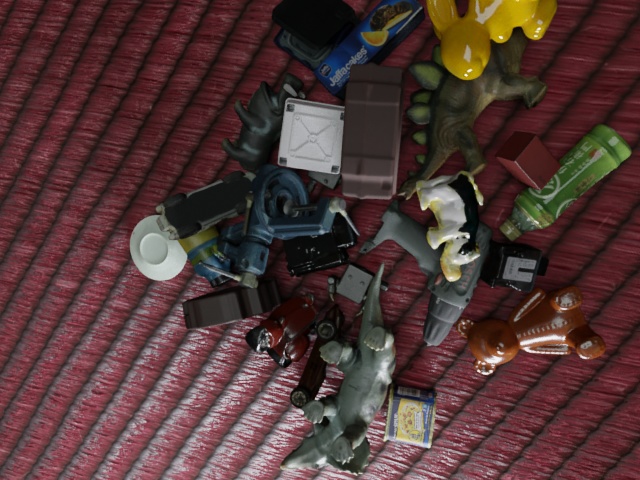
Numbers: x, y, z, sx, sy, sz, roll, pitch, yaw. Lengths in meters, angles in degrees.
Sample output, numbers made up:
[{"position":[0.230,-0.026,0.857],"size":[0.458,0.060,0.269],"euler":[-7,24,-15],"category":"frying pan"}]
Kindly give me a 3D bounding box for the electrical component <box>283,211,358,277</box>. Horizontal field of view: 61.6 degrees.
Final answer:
[{"position":[-0.002,-0.003,0.961],"size":[0.134,0.058,0.115],"euler":[-18,81,17],"category":"electrical component"}]

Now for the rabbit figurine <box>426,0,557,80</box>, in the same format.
[{"position":[0.226,-0.314,0.761],"size":[0.163,0.121,0.173],"euler":[33,93,23],"category":"rabbit figurine"}]

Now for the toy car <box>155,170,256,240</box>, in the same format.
[{"position":[-0.195,-0.064,0.965],"size":[0.202,0.056,0.073],"euler":[-26,88,-23],"category":"toy car"}]

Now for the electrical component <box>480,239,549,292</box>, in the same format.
[{"position":[0.328,0.045,0.876],"size":[0.119,0.048,0.074],"euler":[11,102,-14],"category":"electrical component"}]

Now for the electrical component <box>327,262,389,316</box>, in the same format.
[{"position":[0.063,0.087,0.972],"size":[0.102,0.045,0.078],"euler":[33,104,8],"category":"electrical component"}]

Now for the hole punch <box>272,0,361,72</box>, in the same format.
[{"position":[-0.013,-0.366,0.927],"size":[0.142,0.092,0.116],"euler":[37,73,10],"category":"hole punch"}]

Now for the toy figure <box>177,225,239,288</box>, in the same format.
[{"position":[-0.223,0.003,1.010],"size":[0.082,0.089,0.180],"euler":[-29,86,10],"category":"toy figure"}]

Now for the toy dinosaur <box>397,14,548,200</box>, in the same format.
[{"position":[0.260,-0.267,0.855],"size":[0.199,0.105,0.471],"euler":[39,99,10],"category":"toy dinosaur"}]

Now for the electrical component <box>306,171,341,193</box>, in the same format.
[{"position":[0.013,-0.120,0.972],"size":[0.063,0.021,0.094],"euler":[31,103,8],"category":"electrical component"}]

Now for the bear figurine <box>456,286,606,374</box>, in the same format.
[{"position":[0.331,0.151,0.874],"size":[0.196,0.132,0.120],"euler":[-21,87,9],"category":"bear figurine"}]

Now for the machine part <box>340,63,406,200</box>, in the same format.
[{"position":[0.087,-0.167,0.855],"size":[0.087,0.201,0.200],"euler":[6,97,9],"category":"machine part"}]

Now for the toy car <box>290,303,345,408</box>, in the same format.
[{"position":[0.001,0.214,0.980],"size":[0.053,0.089,0.202],"euler":[24,100,12],"category":"toy car"}]

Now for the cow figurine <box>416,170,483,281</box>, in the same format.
[{"position":[0.214,-0.021,0.838],"size":[0.098,0.068,0.167],"euler":[-17,106,13],"category":"cow figurine"}]

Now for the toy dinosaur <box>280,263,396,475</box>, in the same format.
[{"position":[0.070,0.249,0.944],"size":[0.131,0.192,0.404],"euler":[24,86,22],"category":"toy dinosaur"}]

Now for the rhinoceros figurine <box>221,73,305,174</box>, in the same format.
[{"position":[-0.097,-0.212,0.963],"size":[0.112,0.073,0.190],"euler":[32,103,10],"category":"rhinoceros figurine"}]

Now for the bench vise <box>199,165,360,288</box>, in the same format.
[{"position":[-0.063,-0.028,0.876],"size":[0.241,0.128,0.223],"euler":[-3,56,40],"category":"bench vise"}]

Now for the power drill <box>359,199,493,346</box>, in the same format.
[{"position":[0.172,0.042,0.923],"size":[0.207,0.086,0.232],"euler":[32,101,12],"category":"power drill"}]

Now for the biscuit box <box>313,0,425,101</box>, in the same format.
[{"position":[0.083,-0.329,0.910],"size":[0.202,0.063,0.059],"euler":[-43,84,14],"category":"biscuit box"}]

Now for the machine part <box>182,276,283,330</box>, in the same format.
[{"position":[-0.158,0.112,0.969],"size":[0.179,0.179,0.056],"euler":[-14,90,15],"category":"machine part"}]

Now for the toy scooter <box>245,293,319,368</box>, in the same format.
[{"position":[-0.050,0.156,0.957],"size":[0.135,0.183,0.075],"euler":[-44,64,-6],"category":"toy scooter"}]
